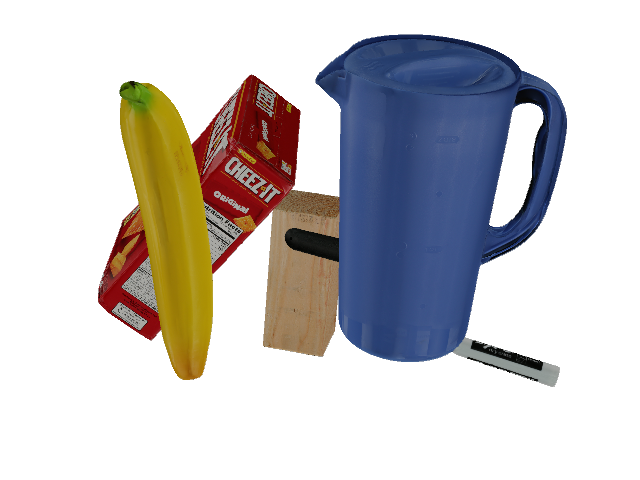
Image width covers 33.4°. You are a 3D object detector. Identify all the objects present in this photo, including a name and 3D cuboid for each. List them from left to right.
[{"bbox_3d":[-0.091,-0.013,0.627,0.037,0.198,0.069,0,32,14],"label":"banana"},{"bbox_3d":[-0.113,-0.035,0.996,0.072,0.214,0.164,36,24,-18],"label":"cracker box"},{"bbox_3d":[-0.022,0.044,1.487,0.090,0.206,0.090,9,22,9],"label":"wood block"},{"bbox_3d":[0.071,0.022,1.249,0.164,0.036,0.210,-22,51,-39],"label":"clamp"},{"bbox_3d":[0.085,-0.029,0.834,0.144,0.243,0.149,-22,38,-38],"label":"pitcher"},{"bbox_3d":[0.149,0.101,0.939,0.121,0.020,0.020,18,2,6],"label":"marker"}]
